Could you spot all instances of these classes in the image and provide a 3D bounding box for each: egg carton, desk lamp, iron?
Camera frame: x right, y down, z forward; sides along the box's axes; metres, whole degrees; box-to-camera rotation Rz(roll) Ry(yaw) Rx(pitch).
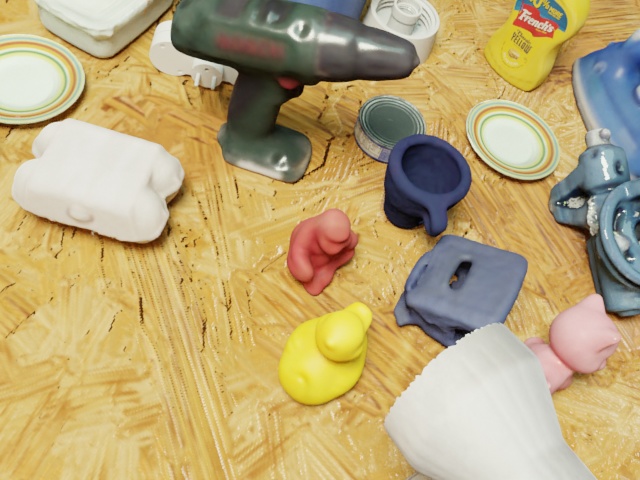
[{"bbox_3d":[-0.217,-0.056,0.567,0.150,0.069,0.107,15,58,-5],"label":"egg carton"},{"bbox_3d":[0.130,0.189,0.430,0.118,0.213,0.203,-24,69,-25],"label":"desk lamp"},{"bbox_3d":[0.442,-0.195,0.769,0.119,0.141,0.258,-11,64,-19],"label":"iron"}]

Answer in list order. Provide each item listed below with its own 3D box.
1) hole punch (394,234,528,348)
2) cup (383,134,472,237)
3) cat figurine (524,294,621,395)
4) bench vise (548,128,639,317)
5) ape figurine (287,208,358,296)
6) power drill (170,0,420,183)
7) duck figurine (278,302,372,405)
[{"bbox_3d":[0.142,0.049,0.584,0.101,0.091,0.109,33,59,6],"label":"hole punch"},{"bbox_3d":[0.109,-0.043,0.626,0.092,0.095,0.117,2,61,-13],"label":"cup"},{"bbox_3d":[0.237,0.113,0.556,0.128,0.117,0.067,-34,73,-28],"label":"cat figurine"},{"bbox_3d":[0.339,-0.046,0.612,0.122,0.219,0.207,-20,67,-23],"label":"bench vise"},{"bbox_3d":[0.005,0.002,0.576,0.078,0.092,0.076,-10,64,-19],"label":"ape figurine"},{"bbox_3d":[-0.036,-0.154,0.586,0.229,0.208,0.075,17,58,-4],"label":"power drill"},{"bbox_3d":[0.010,0.099,0.526,0.077,0.086,0.105,41,60,11],"label":"duck figurine"}]
